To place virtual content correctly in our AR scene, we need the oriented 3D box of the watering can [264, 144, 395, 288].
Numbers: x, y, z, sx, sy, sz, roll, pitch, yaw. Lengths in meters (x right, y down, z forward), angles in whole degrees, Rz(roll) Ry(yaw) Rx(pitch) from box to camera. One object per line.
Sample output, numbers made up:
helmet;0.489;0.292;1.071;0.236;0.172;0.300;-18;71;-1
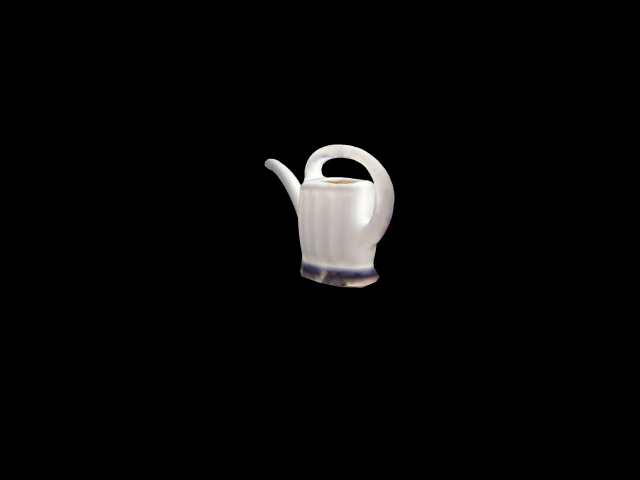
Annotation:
watering can;0.003;-0.043;0.850;0.104;0.223;0.348;-4;8;-33
